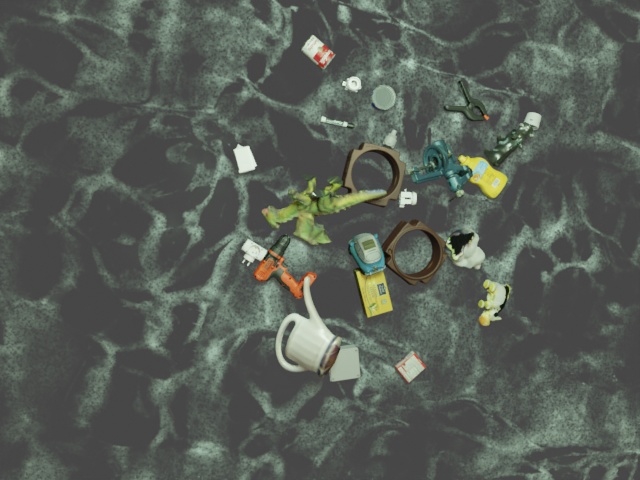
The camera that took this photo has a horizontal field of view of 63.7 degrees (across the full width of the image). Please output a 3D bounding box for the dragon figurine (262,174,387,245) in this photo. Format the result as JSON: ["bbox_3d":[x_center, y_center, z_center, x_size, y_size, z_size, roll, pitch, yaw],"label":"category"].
[{"bbox_3d":[0.005,-0.088,1.742,0.410,0.125,0.237,7,127,0],"label":"dragon figurine"}]

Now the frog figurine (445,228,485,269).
[{"bbox_3d":[0.530,0.034,1.861,0.158,0.123,0.138,29,80,-46],"label":"frog figurine"}]

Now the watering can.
[{"bbox_3d":[-0.029,0.313,1.732,0.225,0.105,0.343,26,108,16],"label":"watering can"}]
